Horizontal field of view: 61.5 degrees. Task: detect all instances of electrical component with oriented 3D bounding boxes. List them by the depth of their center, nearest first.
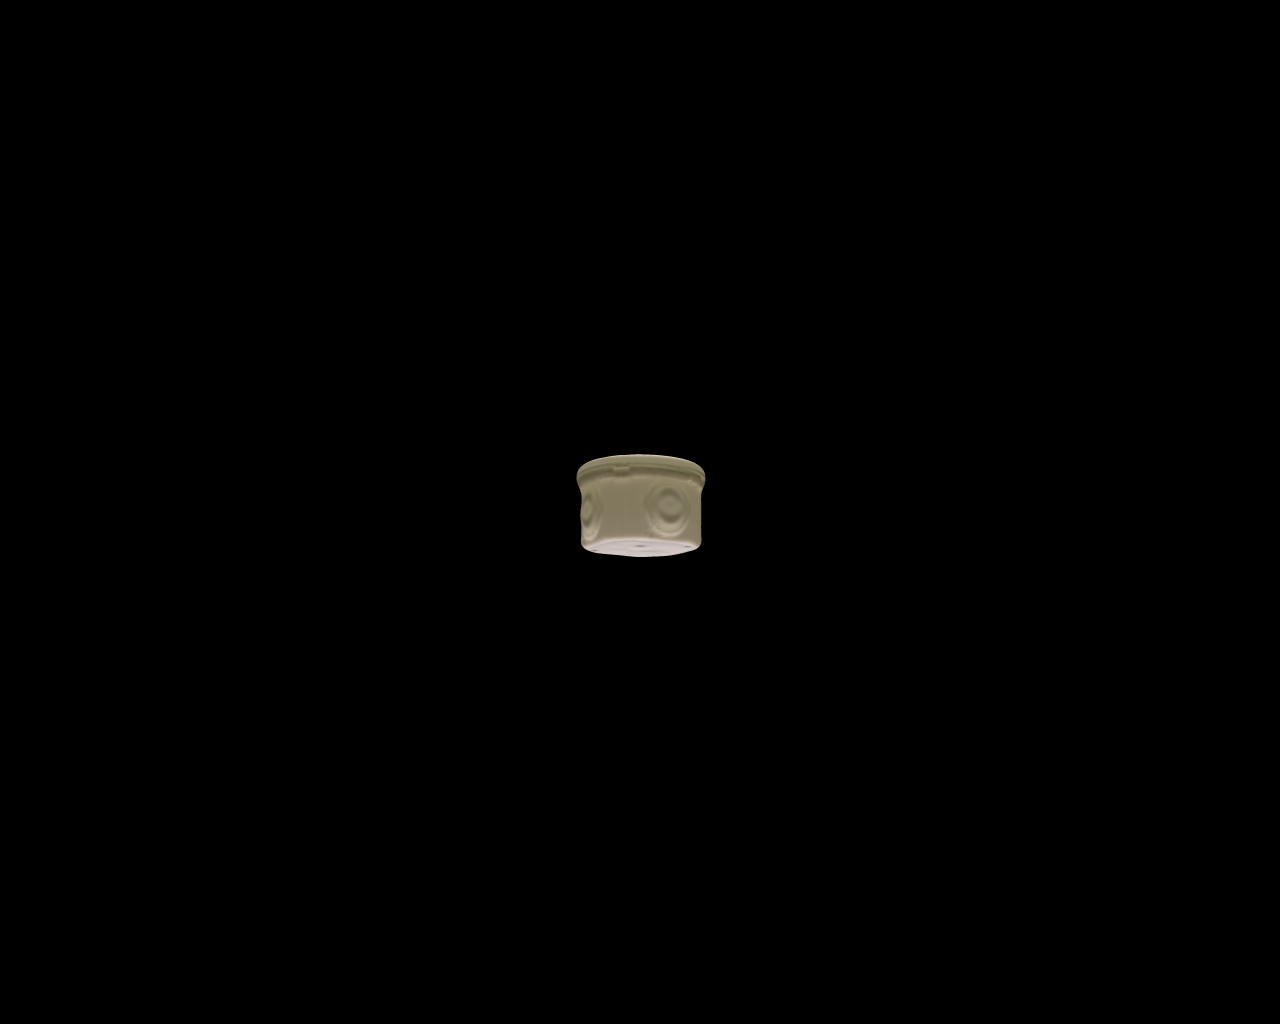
[{"bbox_3d":[0.001,-0.003,0.650,0.080,0.051,0.080,0,-11,0],"label":"electrical component"}]
